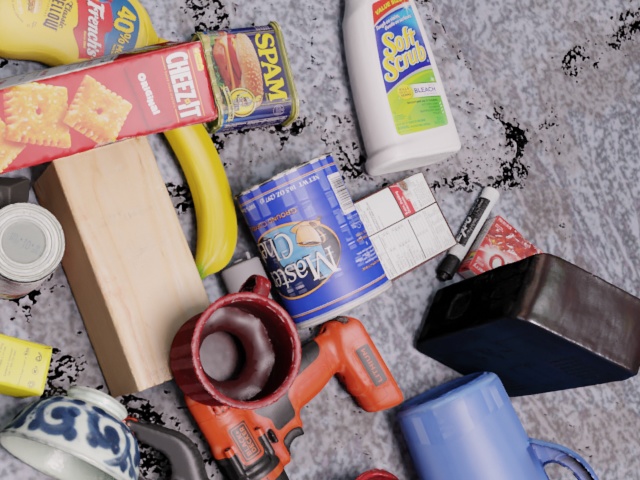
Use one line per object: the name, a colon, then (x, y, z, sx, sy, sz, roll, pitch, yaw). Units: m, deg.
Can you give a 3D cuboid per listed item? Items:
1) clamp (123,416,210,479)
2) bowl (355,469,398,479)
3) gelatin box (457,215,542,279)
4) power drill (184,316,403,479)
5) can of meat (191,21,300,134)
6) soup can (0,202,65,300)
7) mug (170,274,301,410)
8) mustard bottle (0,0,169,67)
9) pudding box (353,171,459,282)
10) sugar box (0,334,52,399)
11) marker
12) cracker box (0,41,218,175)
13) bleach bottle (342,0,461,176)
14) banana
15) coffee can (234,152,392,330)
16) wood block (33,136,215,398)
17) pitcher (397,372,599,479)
clamp: (-0.115, 0.222, 0.935, 0.120, 0.039, 0.171, -28, 89, -7)
bowl: (0.078, 0.284, 0.950, 0.161, 0.055, 0.162, 25, 58, -49)
gelatin box: (0.201, 0.029, 1.142, 0.089, 0.030, 0.073, 38, 67, -13)
power drill: (-0.013, 0.172, 1.000, 0.187, 0.057, 0.184, -33, 99, -28)
can of meat: (-0.076, -0.157, 1.040, 0.083, 0.058, 0.102, -11, 83, -23)
soup can: (-0.256, 0.010, 0.896, 0.068, 0.102, 0.068, 5, 78, -23)
mug: (-0.070, 0.083, 0.876, 0.093, 0.082, 0.117, 23, 70, -20)
mustard bottle: (-0.214, -0.191, 0.982, 0.191, 0.058, 0.096, 19, 78, -21)
pudding box: (0.074, -0.009, 1.088, 0.113, 0.039, 0.090, -27, 91, -25)
sugar box: (-0.312, 0.088, 0.861, 0.176, 0.093, 0.048, 15, 74, -21)
marker: (0.157, -0.006, 1.136, 0.020, 0.020, 0.121, 38, 66, -13)
cracker box: (-0.205, -0.109, 0.882, 0.213, 0.164, 0.072, -15, 104, -12)
bleach bottle: (0.065, -0.199, 1.111, 0.102, 0.068, 0.251, -13, 83, -28)
banana: (-0.114, -0.053, 1.002, 0.069, 0.037, 0.198, -2, 76, -58)
coffee can: (-0.007, 0.001, 1.011, 0.102, 0.103, 0.140, -25, 92, -27)
wood block: (-0.168, 0.025, 0.941, 0.090, 0.091, 0.206, -20, 88, -27)
pitcher: (0.177, 0.252, 1.028, 0.149, 0.145, 0.243, -21, 86, -28)
